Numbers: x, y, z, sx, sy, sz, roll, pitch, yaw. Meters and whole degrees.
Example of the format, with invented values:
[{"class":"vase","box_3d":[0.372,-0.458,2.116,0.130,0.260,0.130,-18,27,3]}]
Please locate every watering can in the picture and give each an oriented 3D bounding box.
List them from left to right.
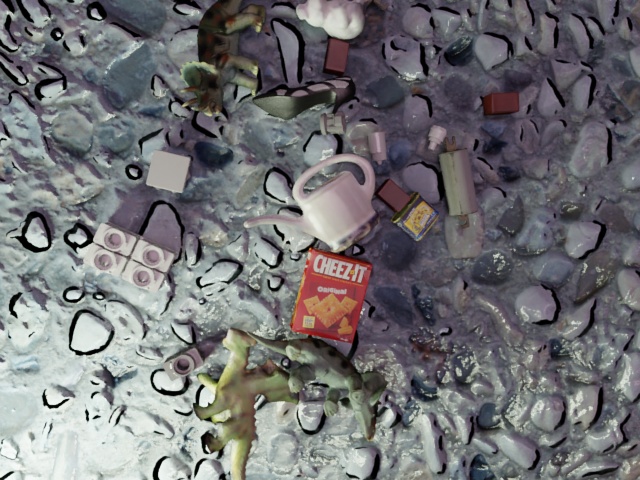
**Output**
[{"class":"watering can","box_3d":[0.004,-0.065,1.288,0.349,0.223,0.104,-35,7,-6]}]

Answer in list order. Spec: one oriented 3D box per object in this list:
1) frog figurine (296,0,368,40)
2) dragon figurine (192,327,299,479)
[{"class":"frog figurine","box_3d":[0.028,-0.541,1.255,0.161,0.120,0.139,-24,36,-24]},{"class":"dragon figurine","box_3d":[-0.166,0.410,1.269,0.243,0.409,0.122,-22,5,-2]}]
